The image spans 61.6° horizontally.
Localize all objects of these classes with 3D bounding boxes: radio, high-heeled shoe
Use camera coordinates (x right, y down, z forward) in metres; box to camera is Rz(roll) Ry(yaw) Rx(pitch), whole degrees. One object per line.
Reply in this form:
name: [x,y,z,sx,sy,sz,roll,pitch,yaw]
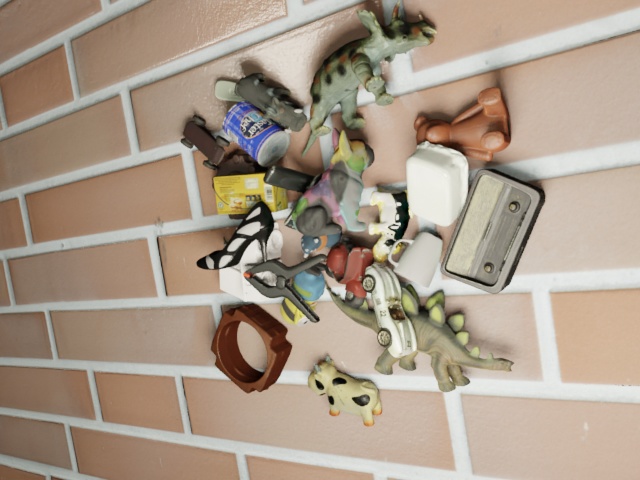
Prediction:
radio: [0.342,-0.015,1.064,0.131,0.073,0.229,26,111,27]
high-heeled shoe: [-0.214,-0.007,1.290,0.249,0.086,0.145,-8,91,28]

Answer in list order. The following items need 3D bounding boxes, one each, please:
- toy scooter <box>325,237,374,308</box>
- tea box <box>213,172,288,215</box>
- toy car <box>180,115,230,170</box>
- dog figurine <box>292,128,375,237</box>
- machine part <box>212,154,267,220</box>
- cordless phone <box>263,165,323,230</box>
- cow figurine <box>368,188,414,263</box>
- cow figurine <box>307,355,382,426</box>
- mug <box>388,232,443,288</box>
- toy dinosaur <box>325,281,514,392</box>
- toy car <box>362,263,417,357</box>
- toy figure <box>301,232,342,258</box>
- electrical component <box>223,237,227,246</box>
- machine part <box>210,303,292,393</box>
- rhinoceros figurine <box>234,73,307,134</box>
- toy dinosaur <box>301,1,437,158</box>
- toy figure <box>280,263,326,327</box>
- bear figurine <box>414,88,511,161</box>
toy scooter: [0.071,0.051,1.207,0.184,0.075,0.135,-120,38,-54]
tea box: [-0.170,-0.115,1.313,0.170,0.068,0.098,2,102,26]
toy car: [-0.303,-0.258,1.429,0.202,0.053,0.089,40,103,37]
dog figurine: [0.026,-0.128,1.159,0.192,0.108,0.219,-7,105,-10]
machine part: [-0.205,-0.137,1.404,0.180,0.056,0.179,7,102,32]
cordless phone: [-0.067,-0.097,1.242,0.146,0.184,0.089,-53,46,26]
cow figurine: [0.160,-0.029,1.185,0.098,0.068,0.167,5,102,26]
cow figurine: [0.053,0.360,1.305,0.195,0.085,0.127,7,108,34]
mug: [0.205,0.032,1.145,0.109,0.081,0.107,29,86,-1]
toy dinosaur: [0.190,0.198,1.184,0.472,0.105,0.198,9,95,36]
toy car: [0.145,0.142,1.115,0.056,0.073,0.202,-29,67,39]
toy figure: [-0.002,-0.002,1.237,0.058,0.154,0.064,19,109,26]
electrical component: [-0.214,0.013,1.439,0.102,0.045,0.078,-25,83,33]
machine part: [-0.184,0.288,1.443,0.201,0.087,0.201,33,112,24]
rhinoceros figurine: [-0.112,-0.327,1.277,0.190,0.112,0.073,36,112,5]
toy dinosaur: [0.056,-0.352,1.174,0.405,0.131,0.192,-27,66,40]
toy figure: [-0.039,0.131,1.329,0.089,0.082,0.180,43,127,41]
bear figurine: [0.267,-0.213,1.051,0.196,0.132,0.120,-1,86,27]
